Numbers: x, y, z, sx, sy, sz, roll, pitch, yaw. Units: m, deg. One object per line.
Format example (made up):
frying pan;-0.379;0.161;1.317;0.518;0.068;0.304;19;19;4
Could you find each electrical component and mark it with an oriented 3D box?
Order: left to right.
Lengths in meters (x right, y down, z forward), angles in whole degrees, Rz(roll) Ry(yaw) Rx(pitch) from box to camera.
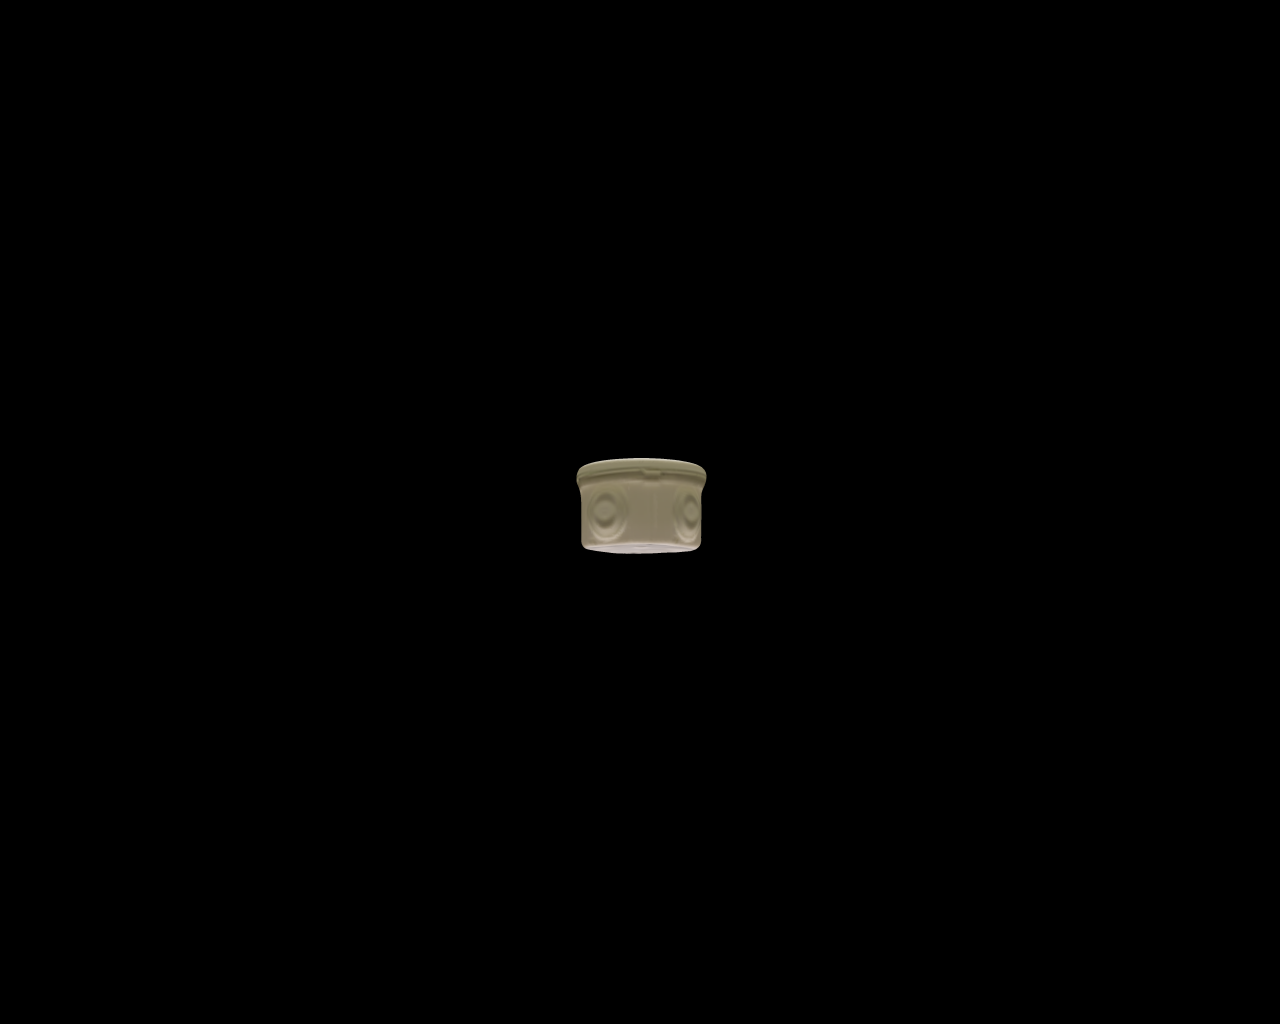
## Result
electrical component;0.001;-0.003;0.650;0.080;0.051;0.080;0;-7;0
